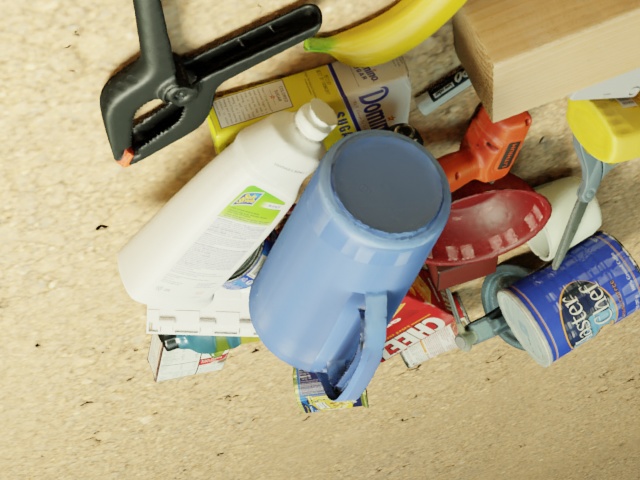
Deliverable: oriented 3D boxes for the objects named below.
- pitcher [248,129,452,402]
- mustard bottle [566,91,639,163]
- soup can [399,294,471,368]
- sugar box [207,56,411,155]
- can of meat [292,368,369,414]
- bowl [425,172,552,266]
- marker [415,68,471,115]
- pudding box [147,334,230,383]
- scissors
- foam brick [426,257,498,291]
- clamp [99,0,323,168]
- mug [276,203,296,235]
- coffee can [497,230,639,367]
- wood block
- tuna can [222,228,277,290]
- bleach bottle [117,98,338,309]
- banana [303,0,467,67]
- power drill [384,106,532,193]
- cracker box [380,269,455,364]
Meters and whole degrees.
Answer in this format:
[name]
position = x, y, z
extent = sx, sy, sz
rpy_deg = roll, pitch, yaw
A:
[pitcher]
position = 0.026, 0.022, 0.907
extent = 0.144, 0.149, 0.243
rpy_deg = -48, 172, -29
[mustard bottle]
position = 0.354, -0.134, 1.079
extent = 0.191, 0.096, 0.058
rpy_deg = -15, 130, -13
[soup can]
position = 0.152, 0.122, 1.427
extent = 0.102, 0.068, 0.068
rpy_deg = -24, 152, 7
[sugar box]
position = -0.008, -0.107, 0.941
extent = 0.176, 0.048, 0.093
rpy_deg = -16, 153, -6
[can of meat]
position = 0.013, 0.173, 1.288
extent = 0.084, 0.057, 0.102
rpy_deg = -8, 158, 2
[bowl]
position = 0.167, -0.033, 1.166
extent = 0.162, 0.055, 0.162
rpy_deg = -10, 152, -6
[marker]
position = 0.142, -0.155, 0.984
extent = 0.121, 0.020, 0.020
rpy_deg = -32, 150, 20
[pudding box]
position = -0.152, 0.121, 1.255
extent = 0.089, 0.039, 0.114
rpy_deg = -8, 148, -21
[scissors]
position = 0.281, -0.065, 1.155
extent = 0.096, 0.016, 0.202
rpy_deg = 23, 104, -35
[foam brick]
position = 0.167, 0.018, 1.269
extent = 0.078, 0.053, 0.051
rpy_deg = -18, 152, -6
[clamp]
position = -0.104, -0.130, 0.845
extent = 0.164, 0.036, 0.210
rpy_deg = 1, 146, -33
[mug]
position = -0.007, 0.001, 1.095
extent = 0.082, 0.093, 0.117
rpy_deg = -33, 133, 31
[coffee can]
position = 0.292, 0.068, 1.235
extent = 0.140, 0.103, 0.103
rpy_deg = -30, 153, -6
[wood block]
position = 0.224, -0.191, 0.901
extent = 0.206, 0.090, 0.091
rpy_deg = -21, 152, -1
[tuna can]
position = -0.085, 0.005, 1.044
extent = 0.086, 0.086, 0.033
rpy_deg = -29, 153, 15
[bleach bottle]
position = -0.069, -0.032, 0.919
extent = 0.102, 0.068, 0.251
rpy_deg = 7, 142, -45
[banana]
position = 0.081, -0.194, 0.855
extent = 0.198, 0.037, 0.069
rpy_deg = -35, 150, 25
[power drill]
position = 0.111, -0.075, 1.008
extent = 0.187, 0.057, 0.185
rpy_deg = -29, 159, -25
[cracker box]
position = 0.048, 0.090, 1.295
extent = 0.164, 0.072, 0.213
rpy_deg = -32, 151, 22
